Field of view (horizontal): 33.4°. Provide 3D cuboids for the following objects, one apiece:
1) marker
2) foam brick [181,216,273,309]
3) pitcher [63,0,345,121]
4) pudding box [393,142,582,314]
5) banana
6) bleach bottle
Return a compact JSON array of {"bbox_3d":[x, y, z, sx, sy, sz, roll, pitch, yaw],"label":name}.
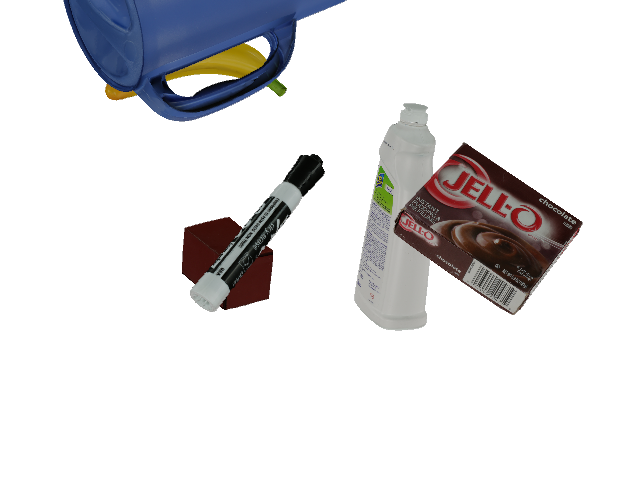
[{"bbox_3d":[-0.035,-0.008,0.642,0.020,0.121,0.020,30,-26,16],"label":"marker"},{"bbox_3d":[-0.088,0.020,0.997,0.052,0.051,0.078,-14,34,-34],"label":"foam brick"},{"bbox_3d":[-0.080,-0.212,0.894,0.242,0.149,0.145,-25,44,-29],"label":"pitcher"},{"bbox_3d":[0.125,-0.010,0.801,0.113,0.089,0.039,37,-34,11],"label":"pudding box"},{"bbox_3d":[-0.129,-0.176,1.079,0.197,0.070,0.037,-7,-39,-29],"label":"banana"},{"bbox_3d":[0.095,-0.030,1.229,0.068,0.251,0.103,-2,21,-24],"label":"bleach bottle"}]
